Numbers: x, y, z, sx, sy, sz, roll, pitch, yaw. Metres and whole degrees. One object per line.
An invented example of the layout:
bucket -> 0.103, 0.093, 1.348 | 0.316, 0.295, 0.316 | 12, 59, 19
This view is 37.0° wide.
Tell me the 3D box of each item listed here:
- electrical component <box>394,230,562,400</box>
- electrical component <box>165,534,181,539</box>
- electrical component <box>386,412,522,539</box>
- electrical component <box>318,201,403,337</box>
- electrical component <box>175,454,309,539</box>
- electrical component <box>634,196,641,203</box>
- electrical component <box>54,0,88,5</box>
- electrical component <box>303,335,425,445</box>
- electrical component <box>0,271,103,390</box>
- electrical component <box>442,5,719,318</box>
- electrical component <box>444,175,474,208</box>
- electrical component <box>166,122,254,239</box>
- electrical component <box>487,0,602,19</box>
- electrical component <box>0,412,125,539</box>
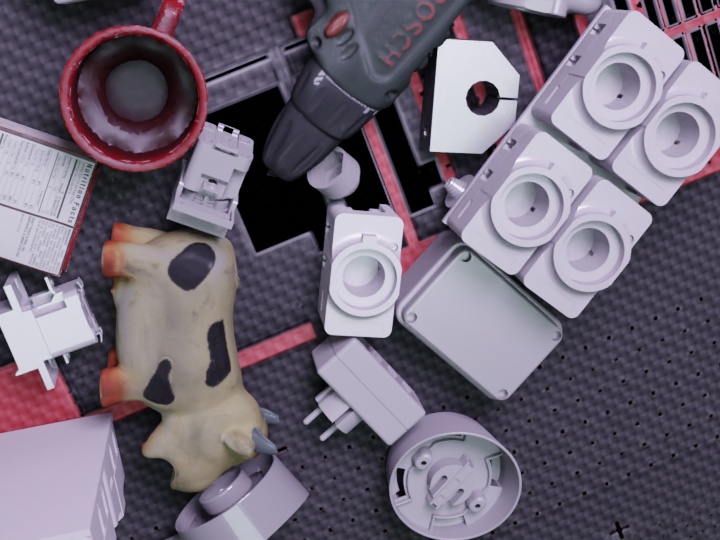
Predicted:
electrical component -> 0.086, 0.034, 0.807 | 0.113, 0.057, 0.078 | 40, 95, -16
electrical component -> -0.148, 0.231, 0.829 | 0.055, 0.045, 0.045 | -24, 107, -2
electrical component -> 0.069, 0.160, 0.833 | 0.099, 0.064, 0.099 | -2, 105, -8
electrical component -> 0.000, 0.000, 0.785 | 0.050, 0.055, 0.089 | 4, 104, -10
electrical component -> -0.086, 0.184, 0.801 | 0.099, 0.099, 0.064 | -34, 101, 1
electrical component -> 0.187, -0.096, 0.793 | 0.066, 0.047, 0.076 | 26, 99, -14
electrical component -> -0.170, -0.223, 0.687 | 0.062, 0.061, 0.096 | -2, 108, 29
electrical component -> -0.008, 0.098, 0.814 | 0.076, 0.047, 0.083 | -42, 106, 3
electrical component -> -0.222, 0.038, 0.769 | 0.064, 0.042, 0.081 | -19, 107, -5
electrical component -> 0.159, -0.072, 0.738 | 0.105, 0.060, 0.186 | 35, 98, -15
electrical component -> 0.096, -0.041, 0.796 | 0.081, 0.043, 0.043 | 37, 96, -16
electrical component -> -0.102, -0.064, 0.738 | 0.042, 0.081, 0.063 | 18, 114, -14
electrical component -> 0.123, -0.211, 0.750 | 0.095, 0.053, 0.059 | 10, 103, -11
electrical component -> -0.221, 0.168, 0.727 | 0.105, 0.186, 0.060 | -10, 106, -6
